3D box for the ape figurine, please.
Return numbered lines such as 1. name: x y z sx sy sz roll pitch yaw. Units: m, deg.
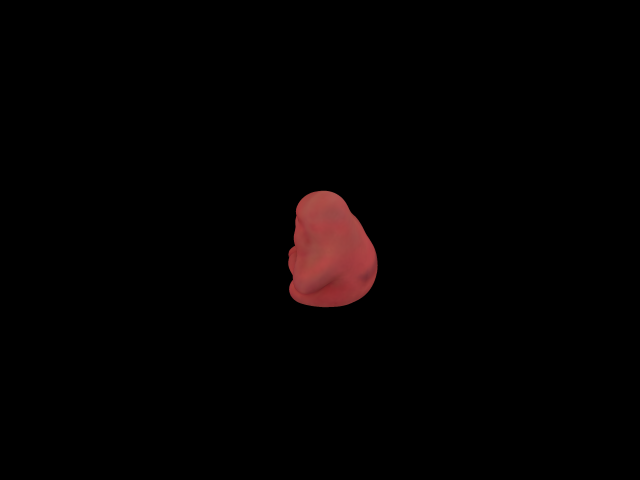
1. ape figurine: 0.004 0.001 0.400 0.076 0.092 0.078 22 52 18
